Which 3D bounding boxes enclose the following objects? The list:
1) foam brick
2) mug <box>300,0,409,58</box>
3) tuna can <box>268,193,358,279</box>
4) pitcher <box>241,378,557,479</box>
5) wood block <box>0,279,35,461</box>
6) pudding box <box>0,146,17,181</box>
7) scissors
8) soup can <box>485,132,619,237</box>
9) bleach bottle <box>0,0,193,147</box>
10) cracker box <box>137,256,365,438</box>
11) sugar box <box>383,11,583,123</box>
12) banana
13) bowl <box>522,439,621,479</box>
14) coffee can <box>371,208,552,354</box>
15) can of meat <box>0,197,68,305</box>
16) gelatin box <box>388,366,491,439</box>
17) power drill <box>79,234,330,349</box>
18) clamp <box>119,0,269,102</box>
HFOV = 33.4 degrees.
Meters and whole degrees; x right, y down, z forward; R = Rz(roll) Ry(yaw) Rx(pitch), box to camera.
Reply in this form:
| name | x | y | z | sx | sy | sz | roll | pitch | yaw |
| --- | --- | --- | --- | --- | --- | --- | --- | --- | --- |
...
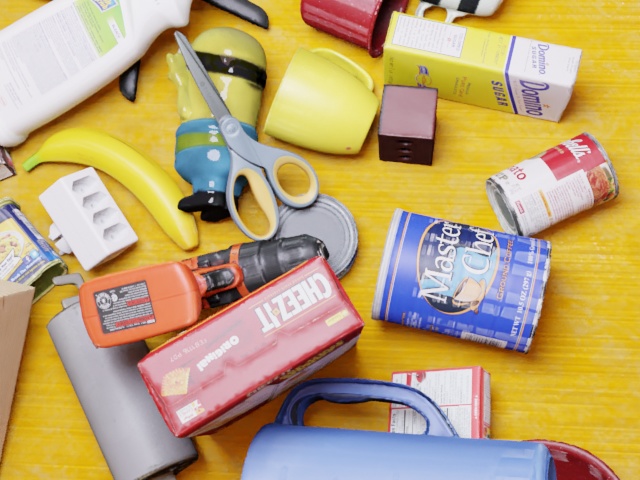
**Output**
| name | x | y | z | sx | sy | sz | roll | pitch | yaw |
| --- | --- | --- | --- | --- | --- | --- | --- | --- | --- |
| foam brick | 0.083 | -0.107 | 1.003 | 0.053 | 0.078 | 0.051 | 5 | 76 | 7 |
| mug | 0.031 | -0.237 | 1.023 | 0.081 | 0.117 | 0.093 | 25 | 82 | 15 |
| tuna can | -0.007 | 0.001 | 1.002 | 0.086 | 0.034 | 0.086 | -1 | 75 | 4 |
| pitcher | 0.065 | 0.206 | 0.864 | 0.243 | 0.144 | 0.149 | -3 | 112 | 18 |
| wood block | -0.325 | 0.136 | 0.928 | 0.090 | 0.090 | 0.206 | 13 | 95 | 7 |
| pudding box | -0.367 | -0.088 | 1.048 | 0.113 | 0.039 | 0.090 | -22 | 76 | 0 |
| scissors | -0.061 | -0.099 | 0.963 | 0.096 | 0.016 | 0.202 | -16 | 102 | -15 |
| soup can | 0.212 | -0.047 | 0.982 | 0.102 | 0.068 | 0.068 | -25 | 75 | -3 |
| bleach bottle | -0.214 | -0.187 | 1.011 | 0.251 | 0.068 | 0.102 | -25 | 96 | 11 |
| cracker box | -0.051 | 0.093 | 0.886 | 0.164 | 0.214 | 0.072 | -31 | 81 | -4 |
| sugar box | 0.149 | -0.161 | 1.004 | 0.176 | 0.093 | 0.048 | 15 | 77 | 8 |
| banana | -0.192 | -0.061 | 1.032 | 0.198 | 0.037 | 0.070 | 26 | 107 | 13 |
| bowl | 0.188 | 0.253 | 0.896 | 0.162 | 0.055 | 0.162 | -9 | 62 | 18 |
| coffee can | 0.125 | 0.036 | 0.948 | 0.140 | 0.103 | 0.103 | 12 | 76 | 7 |
| can of meat | -0.301 | 0.025 | 1.004 | 0.102 | 0.057 | 0.084 | -42 | 79 | -6 |
| gelatin box | 0.104 | 0.152 | 0.937 | 0.089 | 0.030 | 0.073 | -8 | 65 | 28 |
| power drill | -0.100 | 0.039 | 0.904 | 0.185 | 0.187 | 0.057 | -16 | 89 | 20 |
| clamp | -0.156 | -0.262 | 1.052 | 0.164 | 0.036 | 0.210 | -23 | 98 | -6 |
